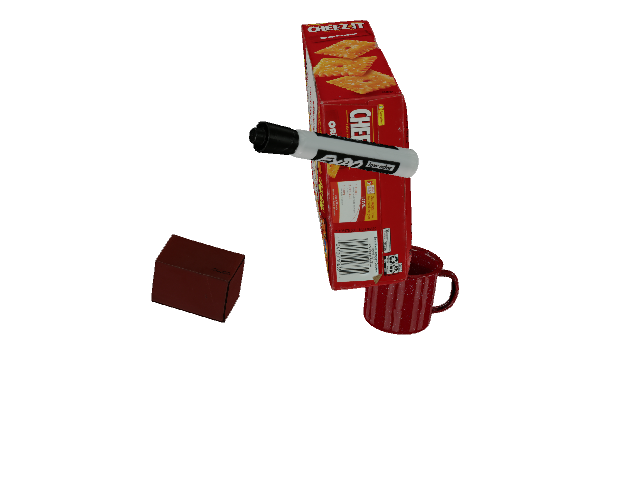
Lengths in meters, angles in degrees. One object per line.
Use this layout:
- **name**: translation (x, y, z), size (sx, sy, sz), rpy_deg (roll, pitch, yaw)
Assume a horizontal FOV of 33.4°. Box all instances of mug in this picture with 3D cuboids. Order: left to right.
- **mug**: translation (0.107, 0.059, 1.270), size (0.117, 0.081, 0.093), rpy_deg (2, 23, -9)

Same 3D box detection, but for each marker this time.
- **marker**: translation (0.009, -0.056, 0.659), size (0.120, 0.020, 0.020), rpy_deg (7, -4, -35)

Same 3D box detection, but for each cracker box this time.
- **cracker box**: translation (0.028, -0.081, 0.912), size (0.072, 0.164, 0.213), rpy_deg (-5, 27, -2)

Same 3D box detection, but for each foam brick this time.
- **foam brick**: translation (-0.120, 0.037, 1.046), size (0.078, 0.051, 0.053), rpy_deg (17, 34, 7)
